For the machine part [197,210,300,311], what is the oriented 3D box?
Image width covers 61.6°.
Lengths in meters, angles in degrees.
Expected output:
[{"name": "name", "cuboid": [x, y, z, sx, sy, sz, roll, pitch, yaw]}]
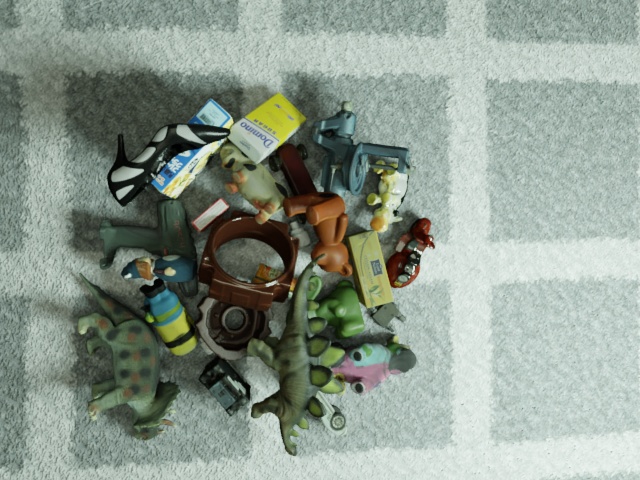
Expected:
[{"name": "machine part", "cuboid": [-0.153, 0.042, 1.179, 0.201, 0.087, 0.201, 15, 51, -6]}]

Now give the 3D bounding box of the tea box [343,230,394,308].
[{"name": "tea box", "cuboid": [0.110, 0.065, 1.250, 0.068, 0.098, 0.169, -16, 94, -5]}]

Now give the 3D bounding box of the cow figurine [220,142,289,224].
[{"name": "cow figurine", "cuboid": [-0.147, -0.142, 1.200, 0.195, 0.085, 0.127, 46, 44, 3]}]

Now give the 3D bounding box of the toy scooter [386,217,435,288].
[{"name": "toy scooter", "cuboid": [0.216, 0.032, 1.242, 0.075, 0.135, 0.184, 27, 89, -7]}]

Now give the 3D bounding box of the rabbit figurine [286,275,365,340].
[{"name": "rabbit figurine", "cuboid": [0.003, 0.158, 1.227, 0.170, 0.121, 0.159, -10, 85, -9]}]

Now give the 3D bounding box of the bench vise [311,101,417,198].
[{"name": "bench vise", "cuboid": [0.100, -0.194, 1.201, 0.241, 0.128, 0.223, 11, 87, 19]}]

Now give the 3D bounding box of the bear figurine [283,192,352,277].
[{"name": "bear figurine", "cuboid": [0.001, -0.004, 1.189, 0.132, 0.120, 0.195, -18, 118, -38]}]

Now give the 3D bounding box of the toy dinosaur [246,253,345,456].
[{"name": "toy dinosaur", "cuboid": [-0.049, 0.255, 1.149, 0.199, 0.105, 0.470, 4, 103, 23]}]

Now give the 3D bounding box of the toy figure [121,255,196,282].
[{"name": "toy figure", "cuboid": [-0.347, 0.062, 1.153, 0.154, 0.064, 0.058, 2, 67, -5]}]

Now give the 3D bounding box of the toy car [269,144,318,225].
[{"name": "toy car", "cuboid": [-0.044, -0.128, 1.254, 0.089, 0.053, 0.202, -29, 97, -23]}]

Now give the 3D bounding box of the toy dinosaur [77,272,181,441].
[{"name": "toy dinosaur", "cuboid": [-0.420, 0.259, 1.191, 0.192, 0.131, 0.404, -8, 87, -18]}]

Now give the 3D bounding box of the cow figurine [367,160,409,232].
[{"name": "cow figurine", "cuboid": [0.164, -0.097, 1.267, 0.098, 0.068, 0.167, 10, 92, -49]}]

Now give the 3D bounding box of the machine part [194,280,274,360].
[{"name": "machine part", "cuboid": [-0.196, 0.181, 1.221, 0.179, 0.056, 0.179, 2, 85, -21]}]

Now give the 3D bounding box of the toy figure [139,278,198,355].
[{"name": "toy figure", "cuboid": [-0.334, 0.175, 1.186, 0.082, 0.089, 0.179, -19, 119, -3]}]

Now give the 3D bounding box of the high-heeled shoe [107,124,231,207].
[{"name": "high-heeled shoe", "cuboid": [-0.295, -0.147, 1.055, 0.249, 0.086, 0.145, -6, 93, -1]}]

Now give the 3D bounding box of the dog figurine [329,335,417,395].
[{"name": "dog figurine", "cuboid": [0.110, 0.278, 1.234, 0.192, 0.219, 0.108, -6, 88, 37]}]

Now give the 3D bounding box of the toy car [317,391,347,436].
[{"name": "toy car", "cuboid": [-0.004, 0.372, 1.251, 0.056, 0.073, 0.201, -36, 94, -8]}]

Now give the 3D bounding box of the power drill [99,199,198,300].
[{"name": "power drill", "cuboid": [-0.383, 0.026, 1.207, 0.207, 0.086, 0.231, -3, 94, -2]}]

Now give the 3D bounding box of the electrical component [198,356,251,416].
[{"name": "electrical component", "cuboid": [-0.211, 0.323, 1.199, 0.058, 0.134, 0.115, -41, 93, -2]}]

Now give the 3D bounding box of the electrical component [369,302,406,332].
[{"name": "electrical component", "cuboid": [0.159, 0.175, 1.293, 0.094, 0.021, 0.063, 45, 86, -4]}]
